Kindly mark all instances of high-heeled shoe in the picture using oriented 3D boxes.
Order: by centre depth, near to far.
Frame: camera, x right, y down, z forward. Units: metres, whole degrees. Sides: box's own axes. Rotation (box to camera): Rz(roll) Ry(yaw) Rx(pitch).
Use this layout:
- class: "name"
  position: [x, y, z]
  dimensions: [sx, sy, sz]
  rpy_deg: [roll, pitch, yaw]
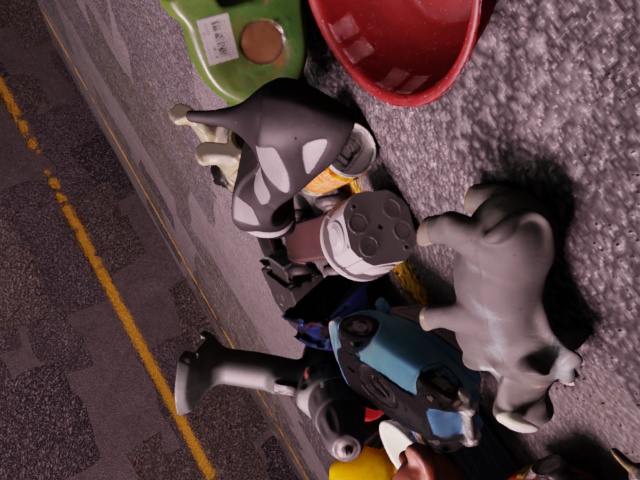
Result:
- class: "high-heeled shoe"
  position: [-0.016, -0.055, 0.478]
  dimensions: [0.145, 0.086, 0.248]
  rpy_deg: [8, 162, 20]

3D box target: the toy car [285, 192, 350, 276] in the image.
- class: "toy car"
  position: [-0.001, -0.002, 0.646]
  dimensions: [0.202, 0.053, 0.089]
  rpy_deg: [165, 95, -71]

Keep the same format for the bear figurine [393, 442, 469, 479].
- class: "bear figurine"
  position: [0.117, 0.286, 0.468]
  dimensions: [0.196, 0.132, 0.120]
  rpy_deg: [44, 161, 16]

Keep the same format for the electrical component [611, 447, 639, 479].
- class: "electrical component"
  position: [0.218, 0.129, 0.299]
  dimensions: [0.078, 0.045, 0.102]
  rpy_deg: [51, 158, 32]

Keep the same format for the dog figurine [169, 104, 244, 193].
- class: "dog figurine"
  position: [-0.083, -0.098, 0.688]
  dimensions: [0.172, 0.121, 0.190]
  rpy_deg: [54, 173, 29]

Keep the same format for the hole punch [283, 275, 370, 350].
- class: "hole punch"
  position: [0.030, 0.088, 0.615]
  dimensions: [0.092, 0.116, 0.142]
  rpy_deg: [57, 162, -11]

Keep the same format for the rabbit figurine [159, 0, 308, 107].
- class: "rabbit figurine"
  position: [-0.066, -0.194, 0.513]
  dimensions: [0.170, 0.121, 0.158]
  rpy_deg: [-118, 3, -54]

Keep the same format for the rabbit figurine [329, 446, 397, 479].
- class: "rabbit figurine"
  position: [0.095, 0.338, 0.711]
  dimensions: [0.173, 0.162, 0.122]
  rpy_deg: [43, 161, 1]

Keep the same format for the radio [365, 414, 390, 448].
- class: "radio"
  position: [0.053, 0.304, 0.893]
  dimensions: [0.131, 0.073, 0.229]
  rpy_deg: [50, 158, 30]

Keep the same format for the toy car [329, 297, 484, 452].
- class: "toy car"
  position: [0.091, 0.110, 0.499]
  dimensions: [0.162, 0.103, 0.109]
  rpy_deg: [20, 140, 43]

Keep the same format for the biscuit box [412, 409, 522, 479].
- class: "biscuit box"
  position: [0.157, 0.229, 0.556]
  dimensions: [0.203, 0.063, 0.059]
  rpy_deg: [56, 161, 16]

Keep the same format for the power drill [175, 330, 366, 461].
- class: "power drill"
  position: [-0.051, 0.160, 0.602]
  dimensions: [0.232, 0.207, 0.085]
  rpy_deg: [-68, -24, -77]

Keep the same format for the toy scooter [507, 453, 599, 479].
- class: "toy scooter"
  position: [0.216, 0.220, 0.385]
  dimensions: [0.184, 0.075, 0.135]
  rpy_deg: [37, 150, 42]

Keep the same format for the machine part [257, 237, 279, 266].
- class: "machine part"
  position: [-0.086, -0.010, 0.873]
  dimensions: [0.084, 0.039, 0.138]
  rpy_deg: [34, 145, 43]

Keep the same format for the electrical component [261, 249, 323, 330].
- class: "electrical component"
  position: [-0.035, 0.080, 0.836]
  dimensions: [0.115, 0.058, 0.134]
  rpy_deg: [23, 138, 57]

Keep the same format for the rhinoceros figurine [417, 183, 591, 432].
- class: "rhinoceros figurine"
  position: [0.133, 0.049, 0.377]
  dimensions: [0.112, 0.073, 0.190]
  rpy_deg: [21, 135, 46]
